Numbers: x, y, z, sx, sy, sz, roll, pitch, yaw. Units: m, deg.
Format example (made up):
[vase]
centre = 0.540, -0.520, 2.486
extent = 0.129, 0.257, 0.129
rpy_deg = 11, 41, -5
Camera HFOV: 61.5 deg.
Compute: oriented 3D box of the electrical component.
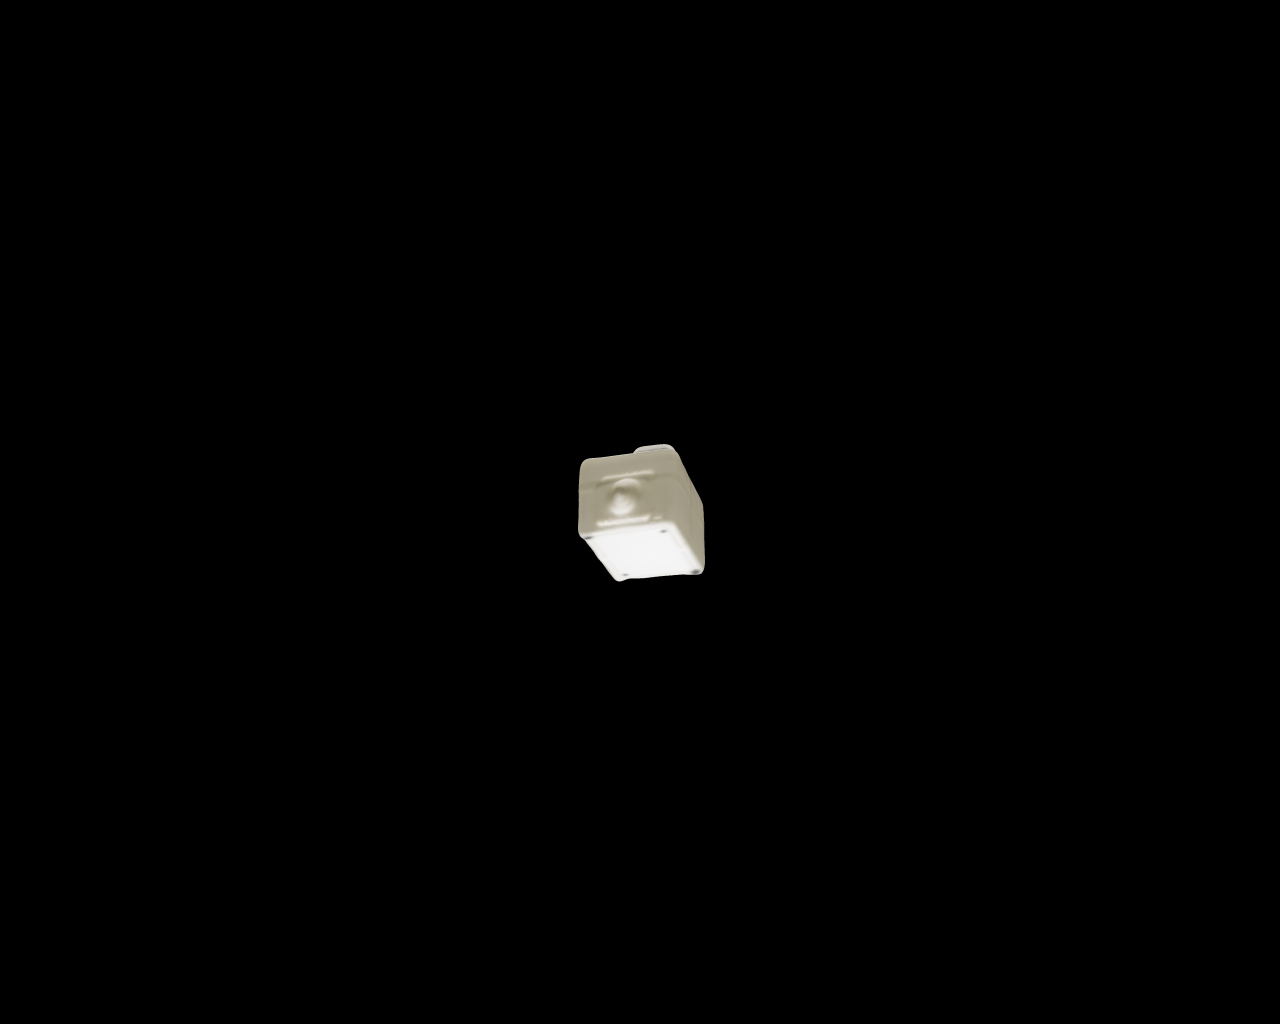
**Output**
[electrical component]
centre = 0.001, -0.003, 0.650
extent = 0.062, 0.061, 0.096
rpy_deg = -7, -27, 14
